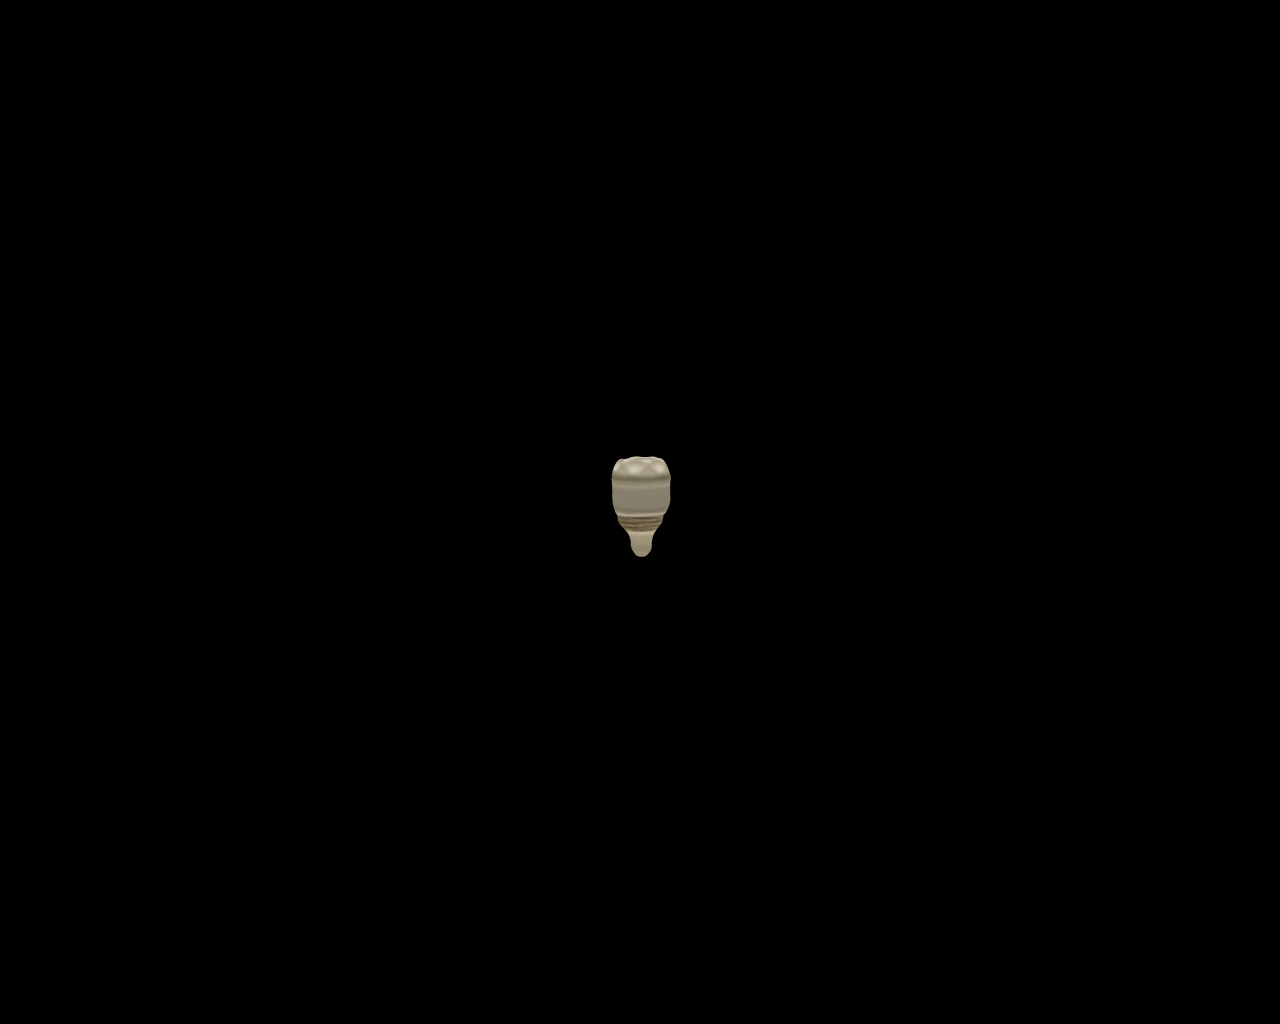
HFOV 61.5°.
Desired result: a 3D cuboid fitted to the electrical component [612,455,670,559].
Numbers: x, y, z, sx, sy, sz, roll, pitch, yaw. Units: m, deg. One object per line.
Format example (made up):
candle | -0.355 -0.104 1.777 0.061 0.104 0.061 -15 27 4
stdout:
electrical component | 0.001 -0.003 0.650 0.035 0.061 0.035 0 9 0
